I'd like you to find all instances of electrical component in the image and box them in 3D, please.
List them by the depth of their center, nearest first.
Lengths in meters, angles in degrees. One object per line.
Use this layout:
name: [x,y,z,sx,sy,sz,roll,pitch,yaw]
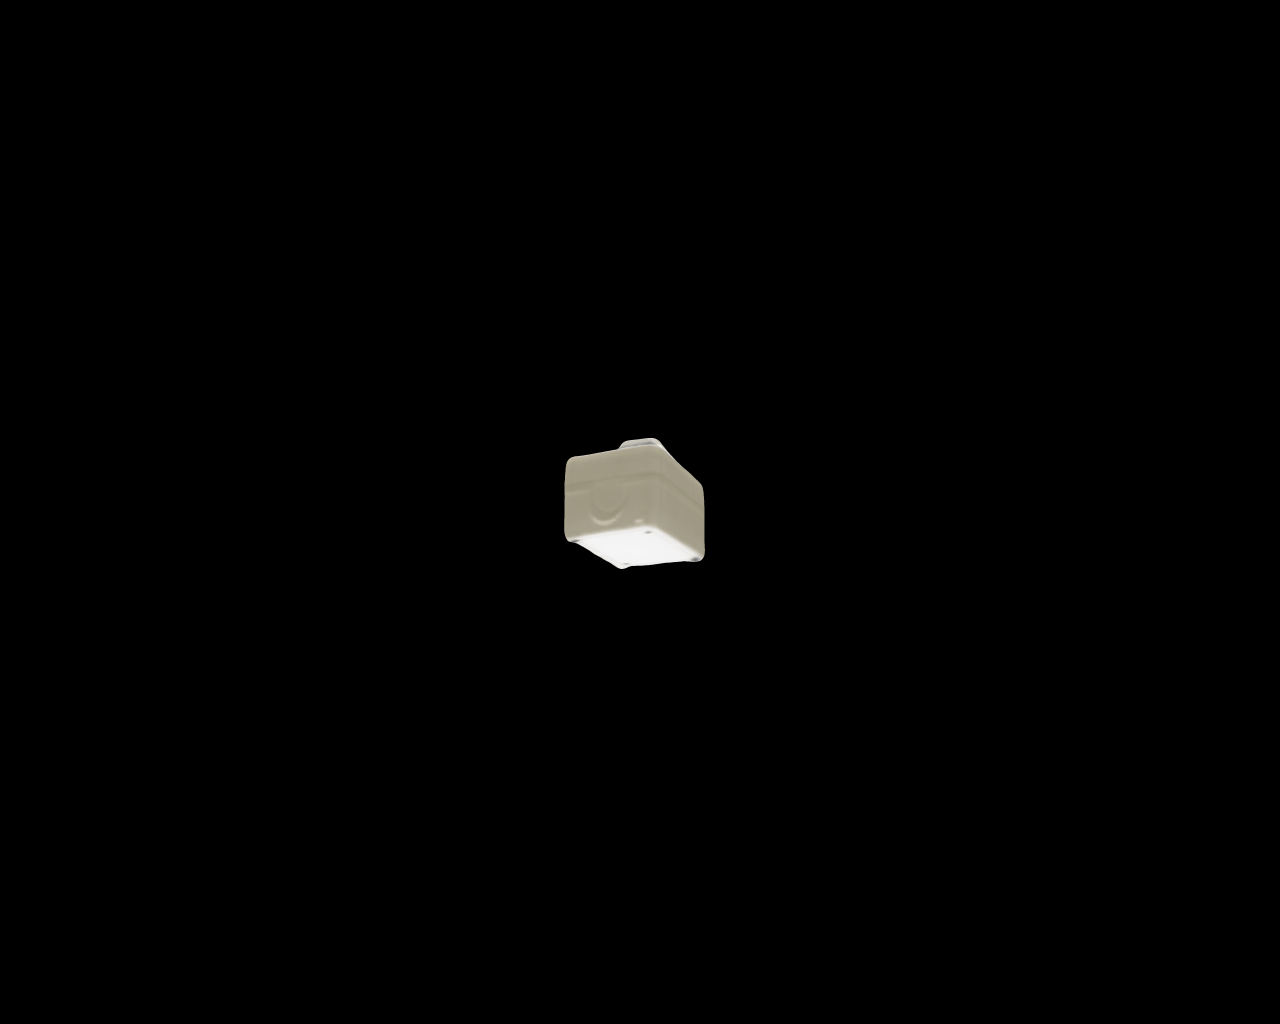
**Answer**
electrical component: [0.001,-0.003,0.650,0.062,0.061,0.096,-8,-20,22]
